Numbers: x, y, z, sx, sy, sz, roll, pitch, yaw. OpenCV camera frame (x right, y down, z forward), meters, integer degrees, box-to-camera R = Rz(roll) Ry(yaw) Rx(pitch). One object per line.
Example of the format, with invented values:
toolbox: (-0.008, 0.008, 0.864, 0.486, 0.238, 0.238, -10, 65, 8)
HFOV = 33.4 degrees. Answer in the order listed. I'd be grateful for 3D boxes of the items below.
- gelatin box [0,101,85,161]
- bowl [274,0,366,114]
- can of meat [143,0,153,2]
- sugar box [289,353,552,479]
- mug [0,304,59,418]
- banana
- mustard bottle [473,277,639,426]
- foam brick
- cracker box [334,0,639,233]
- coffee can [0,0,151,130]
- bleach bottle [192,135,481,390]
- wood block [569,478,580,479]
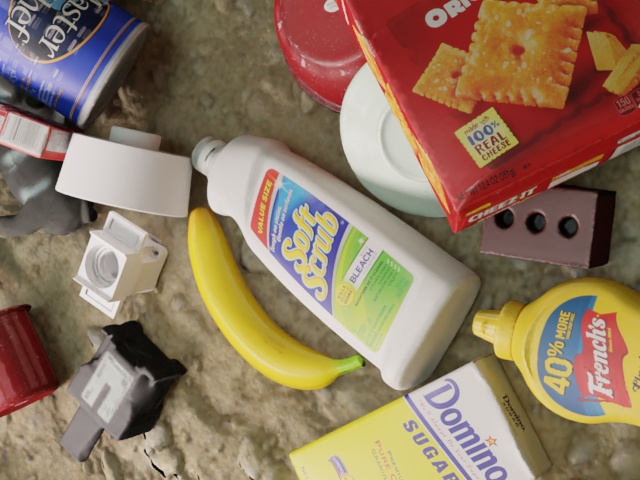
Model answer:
gelatin box: (-0.247, -0.092, 0.867, 0.089, 0.073, 0.030, 21, 94, 8)
bowl: (0.023, -0.172, 0.784, 0.162, 0.055, 0.162, 3, 95, 30)
can of meat: (-0.175, -0.257, 0.892, 0.102, 0.057, 0.084, 27, 105, 26)
sugar box: (0.070, 0.162, 0.786, 0.176, 0.048, 0.093, -33, 77, 29)
mug: (-0.294, 0.118, 0.977, 0.081, 0.093, 0.117, 64, 149, 5)
banana: (-0.050, 0.057, 0.856, 0.198, 0.037, 0.069, 42, 95, 20)
mustard bottle: (0.192, 0.076, 0.702, 0.192, 0.058, 0.096, 13, 101, 29)
foam brick: (0.154, -0.013, 0.721, 0.078, 0.051, 0.053, 8, 97, 30)
cracker box: (0.112, -0.137, 0.685, 0.164, 0.072, 0.214, -25, 77, 0)
coffee can: (-0.224, -0.170, 0.868, 0.140, 0.102, 0.103, 33, 112, -7)
bleach bottle: (-0.005, 0.001, 0.810, 0.251, 0.068, 0.103, 35, 108, 26)
wood block: (0.162, 0.217, 0.643, 0.091, 0.205, 0.090, 2, 94, 30)
